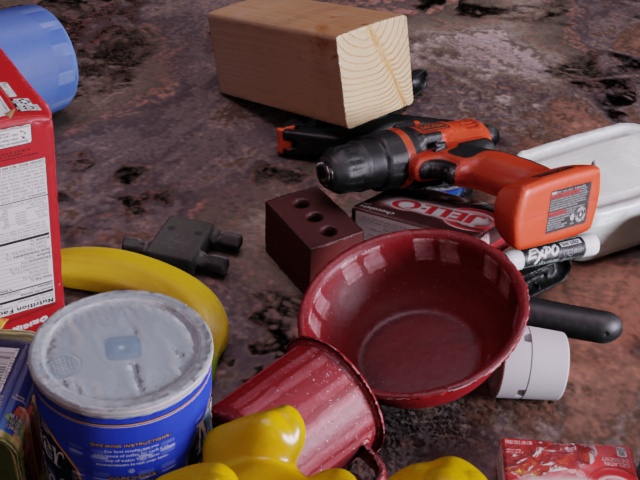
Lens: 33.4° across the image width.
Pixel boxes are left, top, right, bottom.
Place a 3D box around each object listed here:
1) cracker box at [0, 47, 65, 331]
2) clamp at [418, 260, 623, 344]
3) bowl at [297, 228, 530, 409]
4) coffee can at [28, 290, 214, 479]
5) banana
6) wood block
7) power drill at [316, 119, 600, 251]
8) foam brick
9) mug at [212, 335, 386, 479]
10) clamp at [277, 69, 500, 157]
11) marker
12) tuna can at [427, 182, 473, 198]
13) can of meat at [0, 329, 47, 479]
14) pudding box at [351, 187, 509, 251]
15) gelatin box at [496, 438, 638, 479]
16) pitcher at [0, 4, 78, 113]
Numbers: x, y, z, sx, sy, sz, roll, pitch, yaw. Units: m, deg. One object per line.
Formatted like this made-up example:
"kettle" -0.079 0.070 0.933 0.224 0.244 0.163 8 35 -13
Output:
"cracker box" -0.241 -0.028 0.764 0.072 0.214 0.164 -16 40 -28
"clamp" 0.141 0.046 0.846 0.171 0.039 0.120 2 19 0
"bowl" 0.067 0.065 0.754 0.162 0.055 0.162 -7 42 7
"coffee can" -0.114 0.115 0.637 0.103 0.140 0.103 2 35 -2
"banana" -0.138 0.042 0.827 0.198 0.037 0.069 26 40 28
"wood block" -0.013 -0.184 1.066 0.090 0.091 0.206 -25 30 -33
"power drill" 0.115 -0.051 0.866 0.184 0.057 0.188 -16 30 -35
"foam brick" -0.006 0.001 0.882 0.052 0.051 0.078 -18 41 -26
"mug" -0.011 0.128 0.678 0.081 0.093 0.117 -32 60 -32
"clamp" 0.061 -0.113 1.057 0.209 0.036 0.165 -17 35 -24
"marker" 0.173 0.012 0.854 0.120 0.020 0.020 -10 37 -28
"tuna can" 0.101 -0.057 0.988 0.086 0.034 0.086 2 36 -2
"can of meat" -0.195 0.120 0.659 0.057 0.102 0.084 3 38 3
"pudding box" 0.095 -0.011 0.894 0.114 0.039 0.089 14 22 29
"gelatin box" 0.161 0.165 0.686 0.089 0.030 0.073 4 36 1
"pitcher" -0.359 -0.142 1.002 0.149 0.145 0.242 40 44 23
